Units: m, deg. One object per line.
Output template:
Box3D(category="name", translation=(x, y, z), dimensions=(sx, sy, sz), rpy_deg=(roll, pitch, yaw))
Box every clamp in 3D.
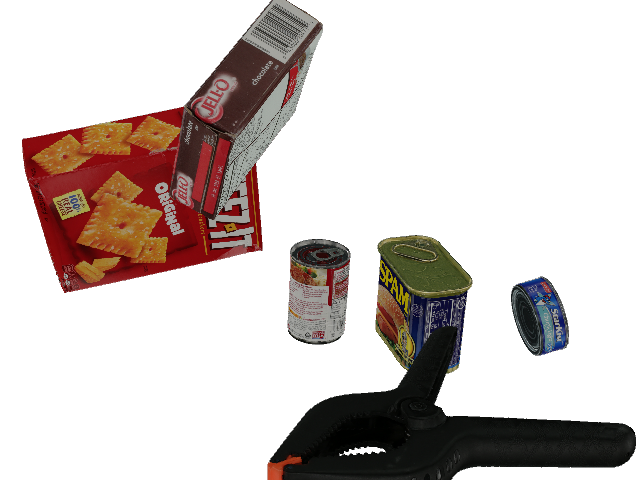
Box3D(category="clamp", translation=(0.054, 0.107, 0.628), dimensions=(0.209, 0.036, 0.165), rpy_deg=(-10, 24, -27))

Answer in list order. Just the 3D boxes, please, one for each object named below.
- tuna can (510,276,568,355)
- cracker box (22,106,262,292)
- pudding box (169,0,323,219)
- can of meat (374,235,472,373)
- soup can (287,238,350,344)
Box3D(category="tuna can", translation=(0.247, 0.086, 1.208), dimensions=(0.033, 0.086, 0.086), rpy_deg=(-15, 2, -8))
Box3D(category="cracker box", translation=(-0.169, -0.041, 1.055), dimensions=(0.213, 0.072, 0.164), rpy_deg=(-12, -42, -10))
Box3D(category="pudding box", translation=(-0.046, -0.080, 0.652), dimensions=(0.039, 0.113, 0.090), rpy_deg=(32, -33, 5))
Box3D(category="can of meat", translation=(0.085, 0.055, 0.913), dimensions=(0.057, 0.084, 0.102), rpy_deg=(-6, 28, -16))
Box3D(category="soup can", translation=(-0.002, 0.058, 1.212), dimensions=(0.068, 0.102, 0.068), rpy_deg=(3, 26, -1))
